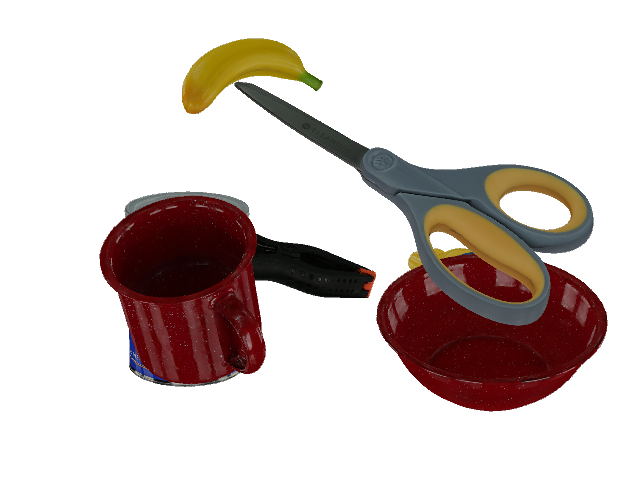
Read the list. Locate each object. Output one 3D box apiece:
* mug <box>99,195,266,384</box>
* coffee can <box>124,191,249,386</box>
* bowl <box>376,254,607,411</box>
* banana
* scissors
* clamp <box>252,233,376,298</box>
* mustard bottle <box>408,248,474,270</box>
[{"bbox_3d":[-0.072,0.038,0.645,0.093,0.081,0.117,-35,49,-27],"label":"mug"},{"bbox_3d":[-0.112,0.039,0.904,0.103,0.140,0.103,2,17,-1],"label":"coffee can"},{"bbox_3d":[0.121,0.073,0.768,0.162,0.055,0.162,-2,31,1],"label":"bowl"},{"bbox_3d":[-0.076,-0.166,1.043,0.070,0.037,0.197,43,37,21],"label":"banana"},{"bbox_3d":[0.050,-0.038,0.525,0.096,0.202,0.016,-27,-34,-22],"label":"scissors"},{"bbox_3d":[-0.043,0.026,1.115,0.210,0.036,0.164,16,18,-7],"label":"clamp"},{"bbox_3d":[0.157,0.053,0.987,0.096,0.058,0.192,-28,39,-34],"label":"mustard bottle"}]
